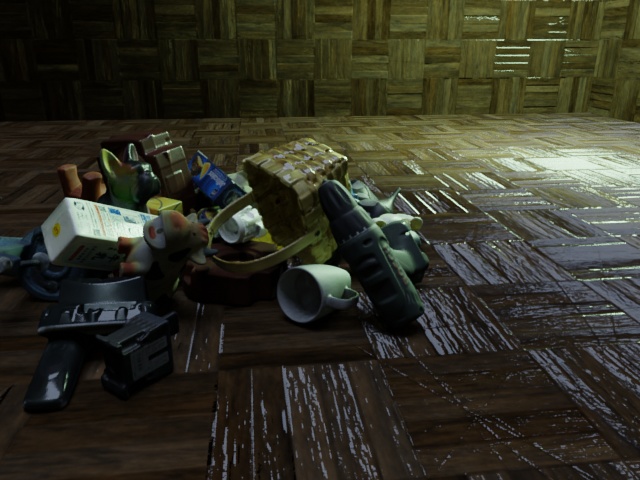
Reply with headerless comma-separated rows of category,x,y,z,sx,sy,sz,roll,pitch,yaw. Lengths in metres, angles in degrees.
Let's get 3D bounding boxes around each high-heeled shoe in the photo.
high-heeled shoe,0.084,-0.065,1.229,0.145,0.086,0.249,-49,25,-25

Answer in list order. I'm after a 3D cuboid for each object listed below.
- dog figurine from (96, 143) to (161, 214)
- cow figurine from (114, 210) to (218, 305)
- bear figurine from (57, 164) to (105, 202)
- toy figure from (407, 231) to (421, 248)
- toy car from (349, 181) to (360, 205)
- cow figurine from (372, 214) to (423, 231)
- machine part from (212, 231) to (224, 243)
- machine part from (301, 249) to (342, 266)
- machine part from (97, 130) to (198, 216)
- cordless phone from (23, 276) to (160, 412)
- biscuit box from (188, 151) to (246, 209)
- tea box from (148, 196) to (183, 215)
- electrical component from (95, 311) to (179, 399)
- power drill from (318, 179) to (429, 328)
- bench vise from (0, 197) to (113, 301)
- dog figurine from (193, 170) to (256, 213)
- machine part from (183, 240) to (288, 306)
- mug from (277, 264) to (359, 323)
dog figurine,-0.371,-0.061,0.960,0.192,0.219,0.108,8,18,20
cow figurine,-0.228,0.029,0.780,0.127,0.194,0.085,-4,57,-29
bear figurine,-0.504,-0.130,1.283,0.120,0.131,0.196,20,32,24
toy figure,0.112,0.022,0.964,0.154,0.064,0.058,-17,63,-28
toy car,0.019,-0.100,1.177,0.109,0.103,0.162,3,-7,-24
cow figurine,0.107,-0.017,1.054,0.167,0.068,0.098,-6,18,-20
machine part,-0.207,0.002,1.014,0.139,0.039,0.084,-1,-19,21
machine part,-0.002,-0.003,1.004,0.079,0.079,0.243,-1,20,-3
machine part,-0.364,-0.126,1.137,0.202,0.200,0.087,5,27,33
cordless phone,-0.279,0.131,0.666,0.147,0.088,0.184,-2,31,-9
biscuit box,-0.222,-0.121,1.130,0.059,0.062,0.203,-49,40,-2
tea box,-0.353,-0.037,1.068,0.170,0.098,0.068,14,25,29
electrical component,-0.207,0.129,0.651,0.048,0.074,0.119,14,21,32
power drill,0.093,0.010,0.811,0.086,0.232,0.207,-30,-8,15
bench vise,-0.453,0.027,0.831,0.224,0.128,0.240,19,2,-2
dog figurine,-0.189,-0.092,1.251,0.191,0.172,0.121,-16,45,36
machine part,-0.138,0.048,0.894,0.179,0.056,0.179,1,19,-1
mug,0.009,0.073,0.795,0.110,0.080,0.107,7,12,32
